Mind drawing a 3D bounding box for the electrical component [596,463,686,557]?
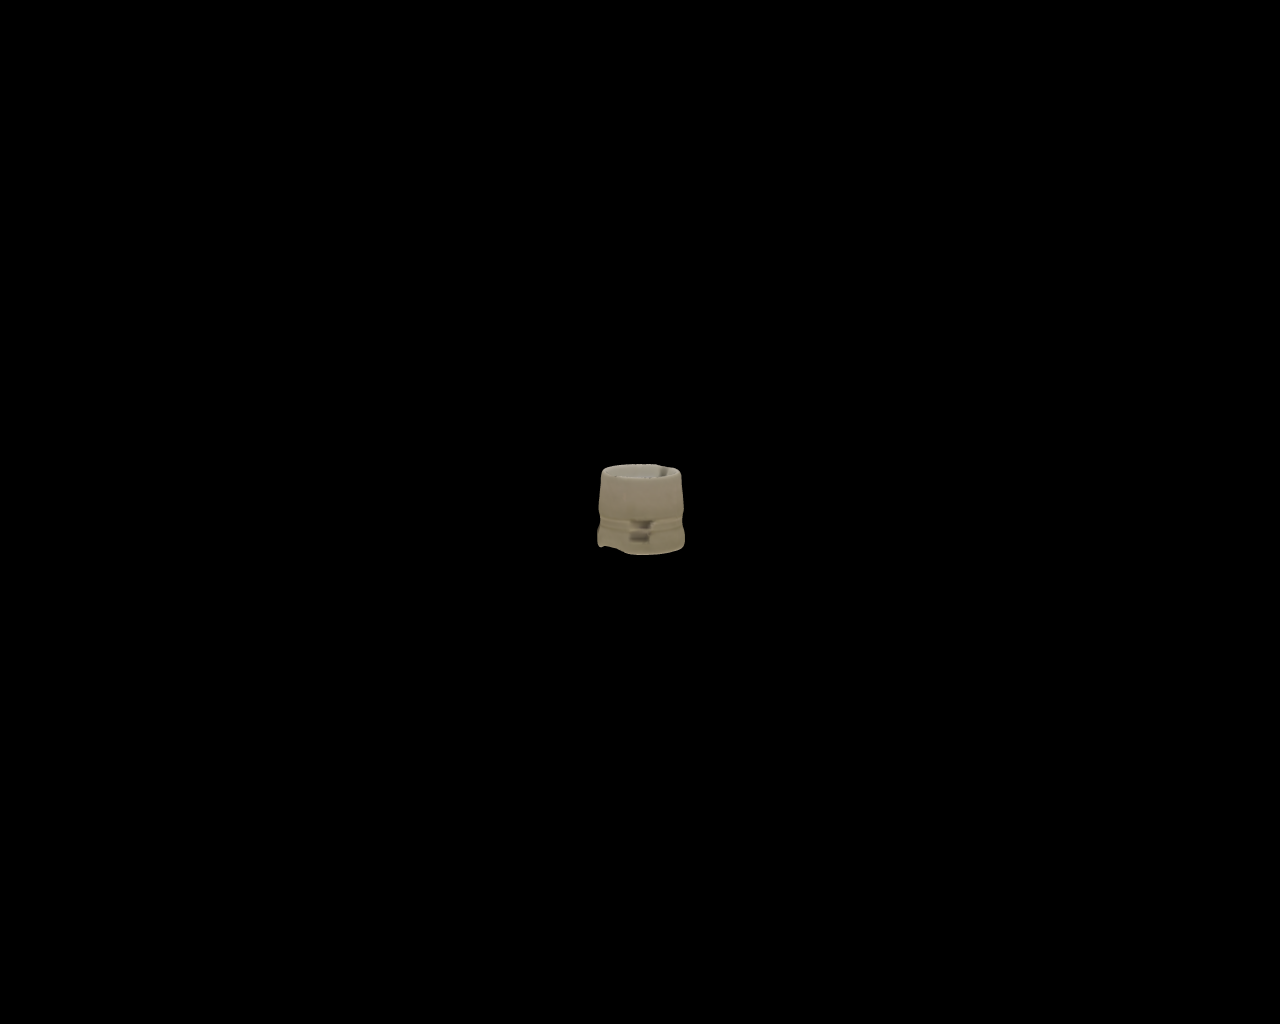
[{"bbox_3d":[0.001,-0.003,0.650,0.055,0.047,0.055,0,13,0],"label":"electrical component"}]
